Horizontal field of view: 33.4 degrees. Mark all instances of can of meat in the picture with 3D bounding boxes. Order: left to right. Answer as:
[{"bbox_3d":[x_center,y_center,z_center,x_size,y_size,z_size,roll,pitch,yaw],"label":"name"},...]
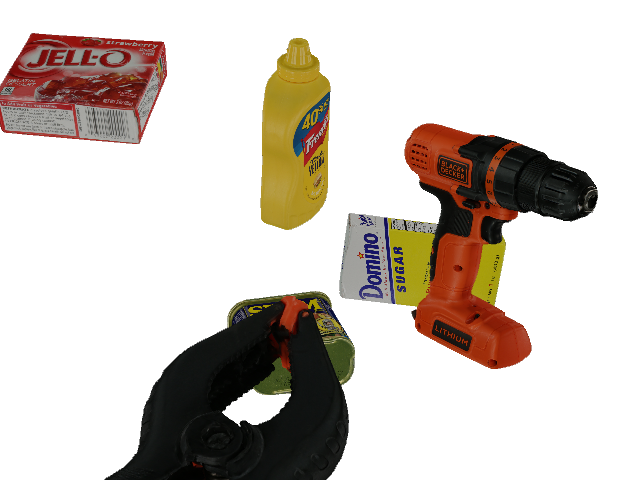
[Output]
[{"bbox_3d":[-0.026,0.094,0.975,0.102,0.057,0.084,-6,28,-16],"label":"can of meat"}]

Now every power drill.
[{"bbox_3d":[0.142,0.007,0.880,0.057,0.188,0.185,-15,27,-36],"label":"power drill"}]

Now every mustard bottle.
[{"bbox_3d":[-0.024,-0.111,1.061,0.058,0.192,0.096,19,41,21],"label":"mustard bottle"}]

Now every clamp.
[{"bbox_3d":[-0.030,0.090,0.388,0.120,0.039,0.171,24,49,17],"label":"clamp"}]

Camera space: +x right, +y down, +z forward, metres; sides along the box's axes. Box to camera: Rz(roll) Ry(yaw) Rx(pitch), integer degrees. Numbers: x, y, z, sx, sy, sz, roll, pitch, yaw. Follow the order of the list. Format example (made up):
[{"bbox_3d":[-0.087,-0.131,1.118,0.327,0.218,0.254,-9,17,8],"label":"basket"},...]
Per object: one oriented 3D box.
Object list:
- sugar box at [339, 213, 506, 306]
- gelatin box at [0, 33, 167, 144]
[{"bbox_3d":[0.113,0.027,1.203,0.176,0.093,0.048,5,22,-3],"label":"sugar box"},{"bbox_3d":[-0.146,-0.095,0.655,0.089,0.030,0.073,5,43,5],"label":"gelatin box"}]
